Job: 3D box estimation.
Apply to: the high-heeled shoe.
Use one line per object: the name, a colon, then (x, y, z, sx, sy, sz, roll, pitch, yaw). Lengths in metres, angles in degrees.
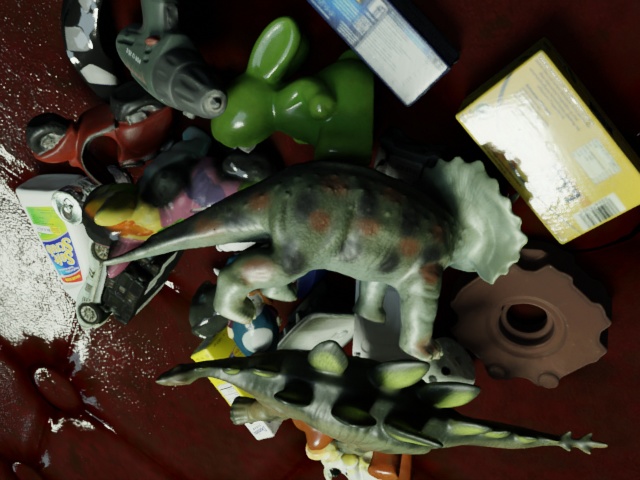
high-heeled shoe: (-0.246, -0.283, 0.641, 0.145, 0.086, 0.248, -20, 135, -2)

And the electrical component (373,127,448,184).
electrical component: (0.091, -0.061, 0.609, 0.075, 0.048, 0.119, 24, 124, 11)

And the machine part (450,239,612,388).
machine part: (0.240, 0.088, 0.623, 0.180, 0.056, 0.179, 11, 121, 19)

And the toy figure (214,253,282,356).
toy figure: (-0.082, 0.083, 0.645, 0.058, 0.064, 0.154, 31, 143, 37)

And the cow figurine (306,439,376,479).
cow figurine: (0.061, 0.360, 0.865, 0.168, 0.068, 0.098, 7, 128, 23)

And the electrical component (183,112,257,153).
electrical component: (-0.114, -0.143, 0.632, 0.102, 0.078, 0.045, 32, 83, -1)

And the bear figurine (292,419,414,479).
bear figurine: (0.036, 0.283, 0.792, 0.196, 0.132, 0.120, -3, 145, 20)

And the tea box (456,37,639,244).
tea box: (0.223, -0.092, 0.514, 0.098, 0.068, 0.169, -35, 99, 35)

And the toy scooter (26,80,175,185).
toy scooter: (-0.264, -0.120, 0.694, 0.184, 0.075, 0.135, -22, 135, -9)

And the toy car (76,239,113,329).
toy car: (-0.334, 0.050, 0.838, 0.056, 0.073, 0.201, 26, 113, 8)

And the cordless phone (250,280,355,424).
cordless phone: (-0.027, 0.151, 0.705, 0.089, 0.184, 0.146, 42, 128, 2)

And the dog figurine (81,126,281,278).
dog figurine: (-0.165, -0.040, 0.635, 0.192, 0.219, 0.108, 16, 128, 17)

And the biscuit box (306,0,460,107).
biscuit box: (0.044, -0.227, 0.522, 0.202, 0.063, 0.059, 46, 127, -5)

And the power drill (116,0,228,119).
power drill: (-0.151, -0.243, 0.551, 0.232, 0.086, 0.207, 31, 130, 49)

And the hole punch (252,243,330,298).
hole punch: (-0.001, -0.002, 0.635, 0.092, 0.142, 0.116, 51, 147, -8)

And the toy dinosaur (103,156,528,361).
toy dinosaur: (0.026, -0.009, 0.501, 0.405, 0.131, 0.192, 13, 101, -21)

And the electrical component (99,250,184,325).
electrical component: (-0.259, 0.044, 0.793, 0.058, 0.115, 0.134, 34, 127, -3)

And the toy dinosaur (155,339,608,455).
toy dinosaur: (0.065, 0.180, 0.577, 0.471, 0.105, 0.198, 12, 160, -14)

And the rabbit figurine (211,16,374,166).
rabbit figurine: (-0.030, -0.142, 0.553, 0.170, 0.121, 0.159, 1, 98, 2)

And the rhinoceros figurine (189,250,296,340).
rhinoceros figurine: (-0.105, 0.061, 0.731, 0.190, 0.112, 0.073, -37, 95, 18)
